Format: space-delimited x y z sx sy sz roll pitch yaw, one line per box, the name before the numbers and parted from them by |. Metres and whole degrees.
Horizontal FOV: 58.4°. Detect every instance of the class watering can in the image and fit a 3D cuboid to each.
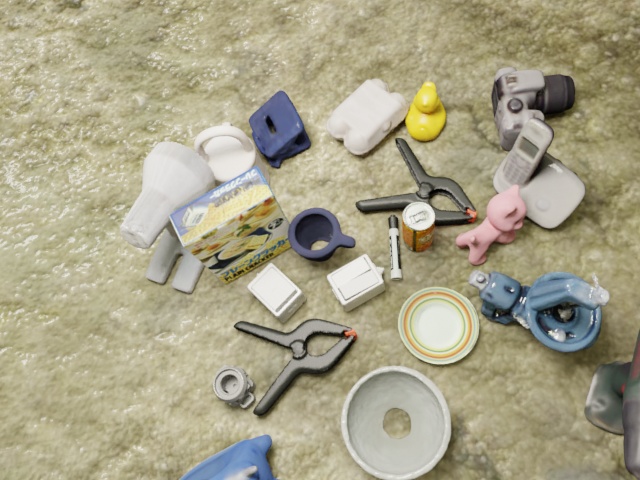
watering can | -0.156 -0.138 1.025 0.101 0.194 0.172 -33 69 -4

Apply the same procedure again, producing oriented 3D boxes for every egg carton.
egg carton | 0.091 -0.234 1.090 0.107 0.069 0.150 41 81 20

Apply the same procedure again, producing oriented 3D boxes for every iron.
iron | -0.181 0.395 0.861 0.258 0.141 0.118 -28 68 -2

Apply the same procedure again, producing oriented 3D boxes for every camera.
camera | 0.388 -0.251 1.035 0.136 0.101 0.143 -5 69 7

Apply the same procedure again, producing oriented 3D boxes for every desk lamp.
desk lamp | -0.255 -0.037 0.992 0.117 0.214 0.203 16 73 14

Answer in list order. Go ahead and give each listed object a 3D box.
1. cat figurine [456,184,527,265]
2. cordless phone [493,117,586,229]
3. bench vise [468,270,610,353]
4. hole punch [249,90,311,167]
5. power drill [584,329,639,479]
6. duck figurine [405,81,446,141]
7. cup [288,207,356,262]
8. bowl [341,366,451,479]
cat figurine | 0.293 -0.029 0.959 0.128 0.118 0.067 -37 69 -6
cordless phone | 0.369 -0.112 0.941 0.147 0.185 0.094 41 81 20
bench vise | 0.327 0.099 0.852 0.207 0.220 0.121 4 71 10
hole punch | -0.082 -0.213 1.097 0.101 0.091 0.108 -27 68 -2
power drill | 0.441 0.217 0.797 0.075 0.209 0.230 19 74 15
duck figurine | 0.197 -0.245 1.069 0.077 0.086 0.104 9 71 12
cup | 0.009 0.004 1.002 0.117 0.095 0.092 13 72 13
bowl | 0.118 0.286 0.892 0.167 0.075 0.167 -3 70 8
